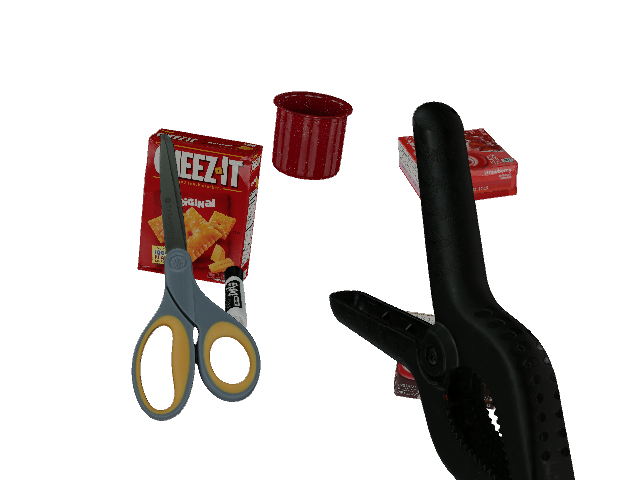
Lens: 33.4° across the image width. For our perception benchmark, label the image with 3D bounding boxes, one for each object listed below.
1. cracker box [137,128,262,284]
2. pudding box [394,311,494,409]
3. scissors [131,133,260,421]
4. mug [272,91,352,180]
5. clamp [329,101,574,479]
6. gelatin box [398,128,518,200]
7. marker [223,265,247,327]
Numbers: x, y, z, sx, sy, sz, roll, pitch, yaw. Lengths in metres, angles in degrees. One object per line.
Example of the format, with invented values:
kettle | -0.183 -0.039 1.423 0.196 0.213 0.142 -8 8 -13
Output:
cracker box | -0.184 -0.048 1.621 0.164 0.214 0.072 10 19 6
pudding box | 0.141 0.130 1.165 0.113 0.090 0.039 7 23 3
scissors | -0.081 0.026 0.741 0.096 0.201 0.016 9 -15 -3
mug | -0.008 -0.126 1.263 0.093 0.081 0.117 17 26 19
clamp | 0.071 0.045 0.532 0.036 0.165 0.210 -7 45 -26
gelatin box | 0.106 -0.059 0.837 0.073 0.030 0.089 -7 25 -7
marker | -0.077 0.051 0.962 0.020 0.020 0.121 0 19 -6
